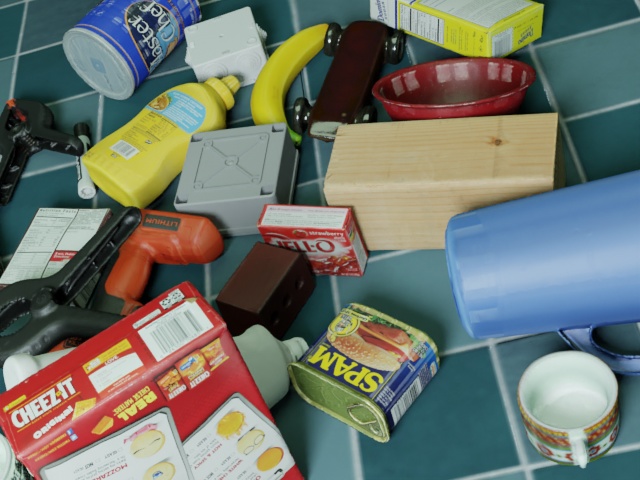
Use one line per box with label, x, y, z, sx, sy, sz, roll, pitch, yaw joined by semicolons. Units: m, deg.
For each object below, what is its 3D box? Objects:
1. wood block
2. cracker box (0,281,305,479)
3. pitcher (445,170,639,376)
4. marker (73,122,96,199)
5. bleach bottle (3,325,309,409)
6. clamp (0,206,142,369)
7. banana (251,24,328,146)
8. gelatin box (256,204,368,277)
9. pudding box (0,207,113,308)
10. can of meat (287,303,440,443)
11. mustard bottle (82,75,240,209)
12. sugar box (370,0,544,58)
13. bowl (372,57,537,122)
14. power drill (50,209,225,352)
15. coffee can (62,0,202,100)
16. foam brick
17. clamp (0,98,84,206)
wood block;0.118;-0.052;0.991;0.206;0.090;0.090;-1;48;18
cracker box;-0.119;0.154;0.798;0.164;0.213;0.072;-33;45;-12
pitcher;0.232;0.021;0.870;0.243;0.145;0.149;-11;34;14
marker;-0.267;-0.093;1.208;0.020;0.020;0.121;-19;46;2
bleach bottle;-0.124;0.116;0.884;0.250;0.102;0.068;-13;-2;-28
clamp;-0.243;0.055;0.982;0.210;0.036;0.164;-19;46;10
banana;-0.037;-0.176;1.197;0.069;0.037;0.197;12;53;2
gelatin box;-0.007;0.001;0.995;0.089;0.073;0.030;3;53;21
pudding box;-0.266;0.017;1.095;0.090;0.039;0.113;1;47;21
can of meat;0.039;0.108;0.896;0.102;0.057;0.083;24;57;33
mustard bottle;-0.160;-0.118;1.167;0.096;0.058;0.191;31;65;36
sugar box;0.148;-0.252;1.183;0.093;0.048;0.176;-30;42;-32
bowl;0.134;-0.134;1.061;0.162;0.055;0.162;-7;24;3
power drill;-0.163;0.059;1.007;0.185;0.057;0.187;9;52;26
coffee can;-0.224;-0.252;1.279;0.103;0.103;0.140;19;57;31
foam brick;-0.050;0.049;0.981;0.051;0.053;0.078;16;56;30
clamp;-0.330;-0.118;1.235;0.120;0.039;0.171;-23;45;3
